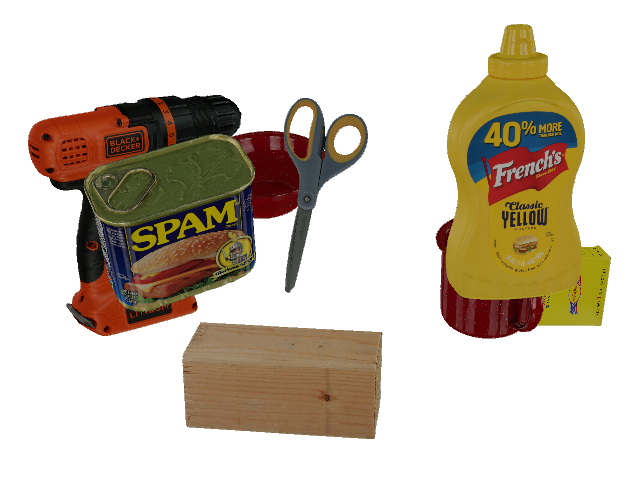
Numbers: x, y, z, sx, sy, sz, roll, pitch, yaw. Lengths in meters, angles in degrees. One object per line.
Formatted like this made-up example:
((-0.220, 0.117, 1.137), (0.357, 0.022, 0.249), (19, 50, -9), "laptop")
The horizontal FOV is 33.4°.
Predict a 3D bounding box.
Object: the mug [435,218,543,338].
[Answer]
((0.155, 0.038, 0.939), (0.093, 0.081, 0.117), (-19, 35, -26), "mug")

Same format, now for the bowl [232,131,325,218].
((-0.071, -0.074, 1.314), (0.162, 0.055, 0.162), (-2, 34, 1), "bowl")

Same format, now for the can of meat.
((-0.091, -0.010, 0.679), (0.102, 0.084, 0.057), (-18, 48, -17), "can of meat")

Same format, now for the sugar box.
((0.253, 0.054, 1.285), (0.176, 0.093, 0.048), (-1, 20, -7), "sugar box")

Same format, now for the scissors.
((0.005, -0.049, 1.090), (0.096, 0.202, 0.016), (-4, -11, -2), "scissors")

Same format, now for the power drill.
((-0.146, -0.025, 0.889), (0.184, 0.188, 0.057), (-14, 23, -32), "power drill")

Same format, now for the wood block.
((-0.039, 0.153, 1.170), (0.206, 0.091, 0.090), (3, 22, 7), "wood block")

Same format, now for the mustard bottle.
((0.138, -0.056, 0.757), (0.096, 0.192, 0.058), (-4, 19, -5), "mustard bottle")
